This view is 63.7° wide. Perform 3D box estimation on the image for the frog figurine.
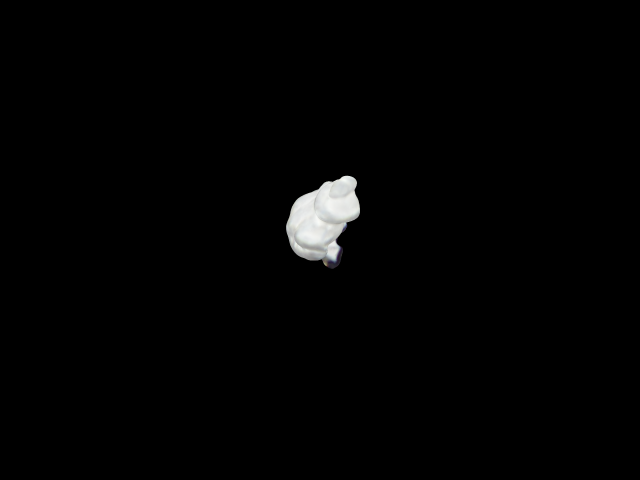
[{"bbox_3d":[0.003,-0.043,0.850,0.123,0.140,0.156,25,-26,13],"label":"frog figurine"}]
